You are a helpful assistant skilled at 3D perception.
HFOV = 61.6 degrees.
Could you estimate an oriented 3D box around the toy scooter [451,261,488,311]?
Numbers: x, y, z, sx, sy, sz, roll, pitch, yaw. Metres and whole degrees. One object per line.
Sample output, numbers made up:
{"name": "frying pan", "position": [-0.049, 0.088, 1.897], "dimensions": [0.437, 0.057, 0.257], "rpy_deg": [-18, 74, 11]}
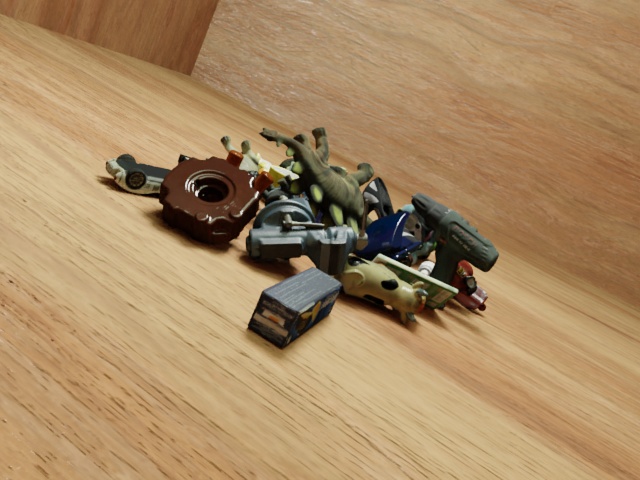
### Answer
{"name": "toy scooter", "position": [0.344, 0.108, 1.284], "dimensions": [0.135, 0.075, 0.183], "rpy_deg": [46, -6, 29]}

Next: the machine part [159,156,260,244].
{"name": "machine part", "position": [-0.196, -0.077, 0.961], "dimensions": [0.179, 0.056, 0.179], "rpy_deg": [8, 48, -9]}

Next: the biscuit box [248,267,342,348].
{"name": "biscuit box", "position": [-0.029, 0.093, 0.793], "dimensions": [0.063, 0.059, 0.202], "rpy_deg": [28, 15, 15]}

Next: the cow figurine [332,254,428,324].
{"name": "cow figurine", "position": [0.118, 0.087, 1.010], "dimensions": [0.195, 0.085, 0.127], "rpy_deg": [22, 9, -22]}

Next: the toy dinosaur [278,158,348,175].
{"name": "toy dinosaur", "position": [-0.056, -0.186, 1.576], "dimensions": [0.192, 0.131, 0.405], "rpy_deg": [31, 0, -33]}

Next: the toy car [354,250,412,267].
{"name": "toy car", "position": [0.143, 0.018, 1.358], "dimensions": [0.202, 0.053, 0.089], "rpy_deg": [22, 18, -17]}

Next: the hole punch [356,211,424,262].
{"name": "hole punch", "position": [0.142, 0.002, 1.150], "dimensions": [0.142, 0.092, 0.116], "rpy_deg": [-13, 12, 46]}

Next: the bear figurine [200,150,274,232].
{"name": "bear figurine", "position": [-0.174, -0.098, 1.090], "dimensions": [0.120, 0.132, 0.196], "rpy_deg": [35, 7, -9]}

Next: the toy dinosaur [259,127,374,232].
{"name": "toy dinosaur", "position": [0.042, -0.093, 1.214], "dimensions": [0.471, 0.198, 0.105], "rpy_deg": [35, -33, -29]}

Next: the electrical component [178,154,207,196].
{"name": "electrical component", "position": [-0.253, -0.137, 1.224], "dimensions": [0.134, 0.058, 0.115], "rpy_deg": [15, 20, -37]}

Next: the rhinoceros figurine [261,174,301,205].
{"name": "rhinoceros figurine", "position": [-0.088, -0.081, 1.224], "dimensions": [0.190, 0.073, 0.112], "rpy_deg": [-82, 148, -69]}

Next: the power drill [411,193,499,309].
{"name": "power drill", "position": [0.260, 0.033, 1.199], "dimensions": [0.232, 0.207, 0.086], "rpy_deg": [33, 10, 19]}

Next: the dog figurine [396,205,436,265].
{"name": "dog figurine", "position": [0.291, -0.024, 1.521], "dimensions": [0.109, 0.191, 0.219], "rpy_deg": [27, 29, 32]}

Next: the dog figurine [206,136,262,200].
{"name": "dog figurine", "position": [-0.182, -0.155, 1.369], "dimensions": [0.191, 0.121, 0.172], "rpy_deg": [49, 27, 24]}

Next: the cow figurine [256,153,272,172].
{"name": "cow figurine", "position": [-0.154, -0.182, 1.534], "dimensions": [0.098, 0.068, 0.167], "rpy_deg": [33, 12, -25]}

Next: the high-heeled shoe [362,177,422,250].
{"name": "high-heeled shoe", "position": [0.193, -0.070, 1.381], "dimensions": [0.086, 0.145, 0.249], "rpy_deg": [21, 5, -45]}

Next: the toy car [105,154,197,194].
{"name": "toy car", "position": [-0.320, -0.117, 1.053], "dimensions": [0.201, 0.056, 0.074], "rpy_deg": [8, 28, -45]}

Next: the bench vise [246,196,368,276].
{"name": "bench vise", "position": [-0.030, -0.027, 1.006], "dimensions": [0.224, 0.128, 0.241], "rpy_deg": [-12, 30, -5]}
